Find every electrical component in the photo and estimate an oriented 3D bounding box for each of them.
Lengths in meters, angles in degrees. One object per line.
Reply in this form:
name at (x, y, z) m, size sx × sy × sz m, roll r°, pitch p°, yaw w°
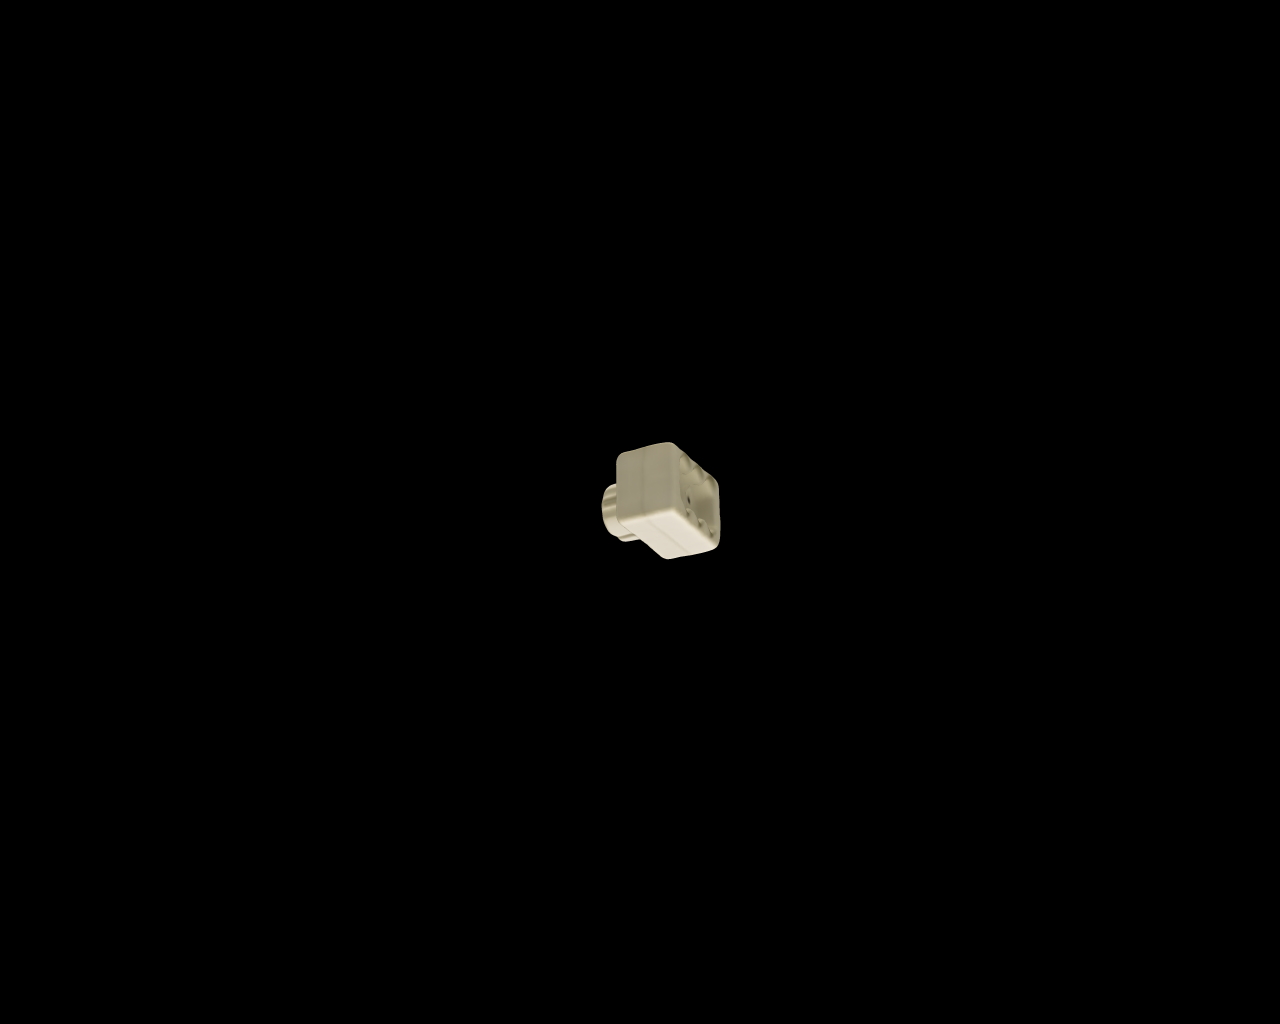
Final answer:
electrical component at (0.001, -0.003, 0.650) m, size 0.076 × 0.047 × 0.065 m, roll -12°, pitch -27°, yaw 25°
